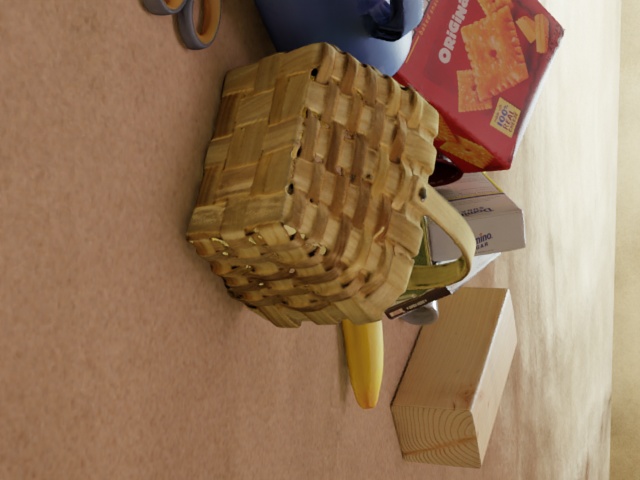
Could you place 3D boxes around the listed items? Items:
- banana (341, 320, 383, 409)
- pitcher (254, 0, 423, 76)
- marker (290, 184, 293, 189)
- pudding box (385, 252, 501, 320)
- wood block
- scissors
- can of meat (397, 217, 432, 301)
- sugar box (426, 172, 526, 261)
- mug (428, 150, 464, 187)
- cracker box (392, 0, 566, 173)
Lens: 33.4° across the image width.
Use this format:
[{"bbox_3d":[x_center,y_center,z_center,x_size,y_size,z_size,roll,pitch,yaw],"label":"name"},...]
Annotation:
[{"bbox_3d":[0.031,0.062,0.978,0.069,0.037,0.198,-60,145,-50],"label":"banana"},{"bbox_3d":[0.007,-0.202,0.749,0.243,0.145,0.149,68,24,-61],"label":"pitcher"},{"bbox_3d":[-0.006,0.001,0.911,0.020,0.020,0.121,-56,141,-52],"label":"marker"},{"bbox_3d":[0.120,0.033,1.087,0.113,0.090,0.039,-34,94,-49],"label":"pudding box"},{"bbox_3d":[0.158,0.151,1.219,0.205,0.091,0.090,-62,145,-48],"label":"wood block"},{"bbox_3d":[-0.075,-0.214,0.739,0.096,0.016,0.201,68,32,-46],"label":"scissors"},{"bbox_3d":[0.070,-0.005,1.000,0.084,0.057,0.102,-107,-175,-62],"label":"can of meat"},{"bbox_3d":[0.141,-0.028,1.078,0.176,0.093,0.048,-101,-178,-70],"label":"sugar box"},{"bbox_3d":[0.087,-0.106,1.057,0.117,0.093,0.081,11,73,-30],"label":"mug"},{"bbox_3d":[0.116,-0.185,0.969,0.213,0.072,0.164,36,70,-31],"label":"cracker box"}]
